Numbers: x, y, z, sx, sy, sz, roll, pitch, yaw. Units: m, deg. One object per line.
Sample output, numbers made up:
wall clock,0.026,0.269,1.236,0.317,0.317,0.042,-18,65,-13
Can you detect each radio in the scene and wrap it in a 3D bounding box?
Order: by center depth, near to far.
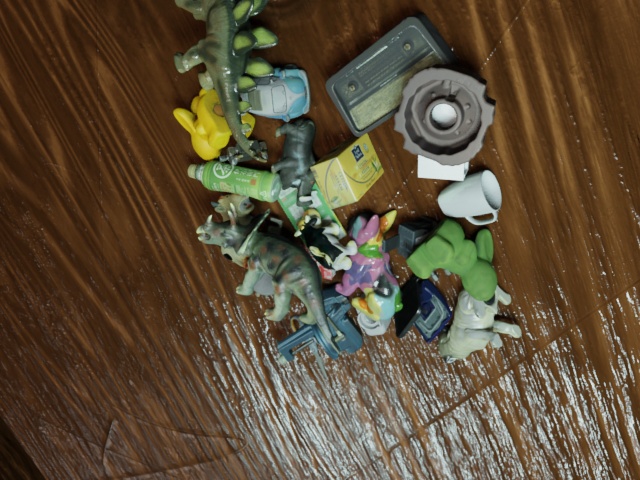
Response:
radio,0.131,-0.310,1.015,0.230,0.073,0.131,-29,102,32

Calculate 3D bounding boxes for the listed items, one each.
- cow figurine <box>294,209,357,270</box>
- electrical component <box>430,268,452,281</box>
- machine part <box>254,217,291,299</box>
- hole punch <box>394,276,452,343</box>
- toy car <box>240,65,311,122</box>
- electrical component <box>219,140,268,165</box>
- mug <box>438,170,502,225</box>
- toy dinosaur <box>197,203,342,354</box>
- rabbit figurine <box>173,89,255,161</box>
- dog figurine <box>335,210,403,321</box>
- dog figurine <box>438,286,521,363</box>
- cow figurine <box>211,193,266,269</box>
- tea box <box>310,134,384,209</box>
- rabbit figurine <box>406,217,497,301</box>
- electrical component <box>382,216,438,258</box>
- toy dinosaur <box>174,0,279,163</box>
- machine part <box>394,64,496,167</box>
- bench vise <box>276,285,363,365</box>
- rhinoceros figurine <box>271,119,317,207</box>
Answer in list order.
cow figurine,-0.004,-0.003,1.167,0.167,0.098,0.068,46,126,31
electrical component,0.245,0.046,1.182,0.063,0.021,0.094,-32,98,34
machine part,-0.123,0.050,1.328,0.079,0.079,0.243,23,122,13
hole punch,0.226,0.157,1.203,0.092,0.116,0.142,13,130,-13
toy car,-0.107,-0.304,1.119,0.162,0.103,0.109,8,118,20
electrical component,-0.168,-0.193,1.211,0.078,0.102,0.045,-32,75,54
mug,0.297,-0.077,1.064,0.107,0.081,0.109,-12,125,42
toy dinosaur,-0.079,0.062,1.169,0.405,0.131,0.192,30,120,21
rabbit figurine,-0.254,-0.250,1.215,0.162,0.122,0.173,41,145,2
dog figurine,0.125,0.043,1.179,0.192,0.108,0.219,38,125,33
dog figurine,0.315,0.175,1.181,0.190,0.121,0.172,-30,66,52
cow figurine,-0.203,-0.035,1.322,0.127,0.085,0.194,19,123,9
tea box,0.059,-0.141,1.082,0.068,0.170,0.098,-16,110,33
rabbit figurine,0.283,0.045,1.076,0.170,0.159,0.121,44,137,3
electrical component,0.189,0.001,1.126,0.048,0.119,0.074,32,130,46
toy dinosaur,-0.185,-0.372,1.060,0.199,0.105,0.471,-9,89,31
machine part,0.220,-0.221,0.949,0.180,0.056,0.179,11,122,19
bench vise,-0.015,0.221,1.316,0.241,0.129,0.223,-34,124,9
rhinoceros figurine,-0.045,-0.168,1.172,0.112,0.073,0.190,3,106,9
